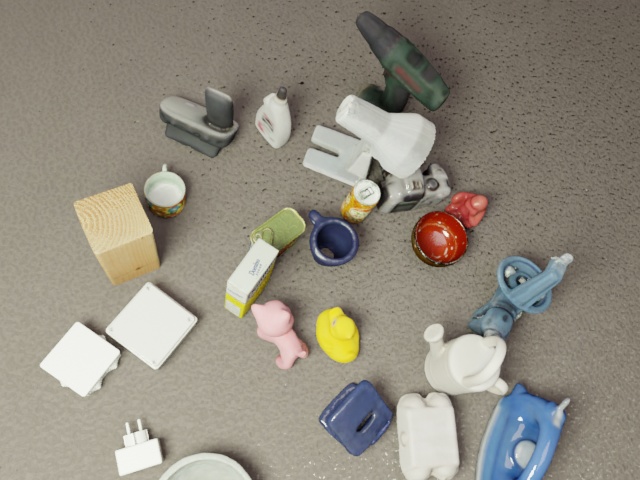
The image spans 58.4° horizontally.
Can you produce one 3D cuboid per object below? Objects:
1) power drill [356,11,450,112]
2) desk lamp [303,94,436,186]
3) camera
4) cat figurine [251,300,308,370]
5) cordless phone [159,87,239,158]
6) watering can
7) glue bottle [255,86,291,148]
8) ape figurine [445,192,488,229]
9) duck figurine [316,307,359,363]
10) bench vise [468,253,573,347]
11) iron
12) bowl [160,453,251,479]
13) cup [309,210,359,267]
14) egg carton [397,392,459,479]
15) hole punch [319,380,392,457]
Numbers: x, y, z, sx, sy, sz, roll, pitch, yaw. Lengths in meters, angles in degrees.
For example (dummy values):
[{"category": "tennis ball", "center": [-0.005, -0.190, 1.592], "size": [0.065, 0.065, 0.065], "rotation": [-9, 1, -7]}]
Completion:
[{"category": "power drill", "center": [0.141, -0.324, 1.151], "size": [0.229, 0.208, 0.076], "rotation": [37, 68, 1]}, {"category": "desk lamp", "center": [0.090, -0.185, 1.091], "size": [0.203, 0.213, 0.118], "rotation": [19, 69, -6]}, {"category": "camera", "center": [0.180, -0.136, 1.157], "size": [0.143, 0.100, 0.137], "rotation": [-9, 75, -16]}, {"category": "cat figurine", "center": [-0.066, 0.157, 0.996], "size": [0.067, 0.117, 0.128], "rotation": [-35, 83, -20]}, {"category": "cordless phone", "center": [-0.221, -0.244, 1.054], "size": [0.147, 0.185, 0.094], "rotation": [20, 69, -6]}, {"category": "watering can", "center": [0.259, 0.216, 1.011], "size": [0.173, 0.194, 0.101], "rotation": [16, 70, -7]}, {"category": "glue bottle", "center": [-0.083, -0.243, 1.092], "size": [0.037, 0.173, 0.078], "rotation": [-41, 84, -21]}, {"category": "ape figurine", "center": [0.310, -0.067, 1.169], "size": [0.076, 0.092, 0.078], "rotation": [-6, 74, -14]}, {"category": "duck figurine", "center": [0.039, 0.168, 1.033], "size": [0.078, 0.086, 0.104], "rotation": [-20, 78, -18]}, {"category": "bench vise", "center": [0.381, 0.111, 1.059], "size": [0.121, 0.219, 0.207], "rotation": [21, 69, -5]}, {"category": "iron", "center": [0.361, 0.386, 1.007], "size": [0.118, 0.141, 0.258], "rotation": [30, 68, -2]}, {"category": "bowl", "center": [-0.184, 0.424, 0.905], "size": [0.167, 0.074, 0.167], "rotation": [4, 72, -12]}, {"category": "cup", "center": [0.010, 0.004, 1.075], "size": [0.092, 0.095, 0.117], "rotation": [-35, 83, -20]}, {"category": "egg carton", "center": [0.189, 0.349, 1.018], "size": [0.107, 0.069, 0.150], "rotation": [0, 72, -13]}, {"category": "hole punch", "center": [0.069, 0.308, 0.992], "size": [0.101, 0.091, 0.109], "rotation": [45, 69, 4]}]
